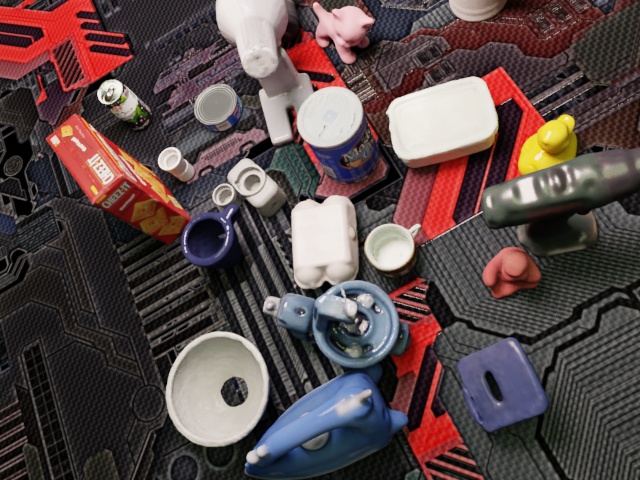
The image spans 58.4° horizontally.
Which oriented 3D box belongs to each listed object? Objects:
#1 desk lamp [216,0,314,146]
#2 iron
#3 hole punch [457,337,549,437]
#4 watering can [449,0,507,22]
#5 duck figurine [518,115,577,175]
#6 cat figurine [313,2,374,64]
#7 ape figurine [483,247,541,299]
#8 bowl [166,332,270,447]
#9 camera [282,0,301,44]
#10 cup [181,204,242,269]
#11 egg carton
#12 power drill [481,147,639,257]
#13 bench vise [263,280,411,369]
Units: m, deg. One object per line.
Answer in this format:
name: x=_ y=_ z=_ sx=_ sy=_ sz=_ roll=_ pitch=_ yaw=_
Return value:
desk lamp: x=-0.084 y=-0.303 z=0.961 sx=0.118 sy=0.214 sz=0.203 roll=-20 pitch=67 yaw=9
iron: x=-0.016 y=0.267 z=0.788 sx=0.258 sy=0.142 sz=0.118 roll=-30 pitch=66 yaw=5
hole punch: x=0.241 y=0.197 z=0.764 sx=0.101 sy=0.091 sz=0.108 roll=-24 pitch=67 yaw=7
watering can: x=0.260 y=-0.454 z=0.922 sx=0.172 sy=0.194 sz=0.101 roll=15 pitch=77 yaw=21
duck figurine: x=0.341 y=-0.140 z=0.851 sx=0.077 sy=0.086 sz=0.104 roll=40 pitch=86 yaw=24
cat figurine: x=0.038 y=-0.377 z=1.003 sx=0.127 sy=0.118 sz=0.067 roll=39 pitch=86 yaw=24
ape figurine: x=0.272 y=0.041 z=0.807 sx=0.077 sy=0.092 sz=0.076 roll=17 pitch=77 yaw=21
bowl: x=-0.145 y=0.228 z=0.876 sx=0.167 sy=0.075 sz=0.167 roll=-5 pitch=71 yaw=15
camera: x=-0.101 y=-0.439 z=1.074 sx=0.143 sy=0.101 sz=0.136 roll=-20 pitch=67 yaw=9
cup: x=-0.161 y=0.000 z=0.947 sx=0.091 sy=0.095 sz=0.118 roll=35 pitch=84 yaw=24
egg carton: x=0.008 y=0.003 z=0.910 sx=0.107 sy=0.069 sz=0.150 roll=-10 pitch=70 yaw=13
power drill: x=0.331 y=-0.048 z=0.756 sx=0.229 sy=0.209 sz=0.075 roll=-12 pitch=69 yaw=12
bench vise: x=0.010 y=0.116 z=0.789 sx=0.207 sy=0.220 sz=0.121 roll=-8 pitch=70 yaw=14
